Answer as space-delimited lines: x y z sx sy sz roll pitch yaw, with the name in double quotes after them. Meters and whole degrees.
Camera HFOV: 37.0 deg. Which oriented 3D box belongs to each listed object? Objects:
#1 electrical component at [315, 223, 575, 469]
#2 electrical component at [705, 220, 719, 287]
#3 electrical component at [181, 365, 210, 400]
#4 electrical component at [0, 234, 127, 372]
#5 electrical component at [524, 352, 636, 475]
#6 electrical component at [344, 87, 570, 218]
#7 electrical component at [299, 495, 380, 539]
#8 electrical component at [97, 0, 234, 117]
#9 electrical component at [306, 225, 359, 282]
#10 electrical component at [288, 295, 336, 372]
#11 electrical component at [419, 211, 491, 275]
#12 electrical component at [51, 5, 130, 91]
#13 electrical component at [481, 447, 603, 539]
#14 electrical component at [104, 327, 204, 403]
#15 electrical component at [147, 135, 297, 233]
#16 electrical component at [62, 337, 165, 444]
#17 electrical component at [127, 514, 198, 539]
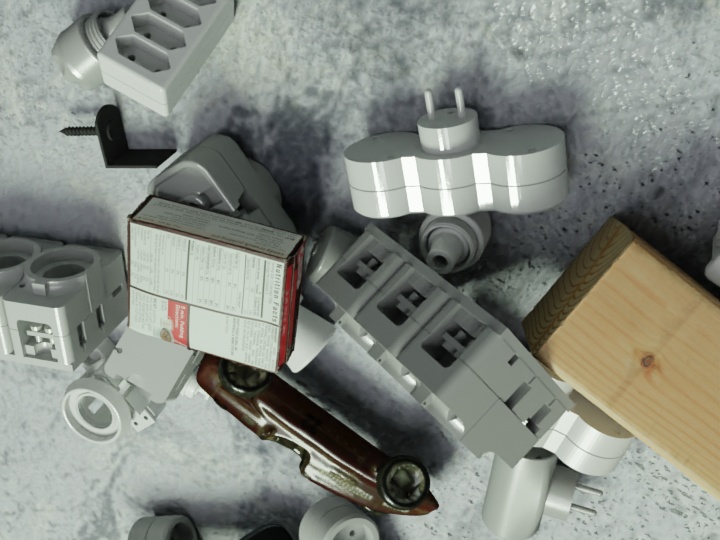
0.045 0.046 0.656 0.061 0.150 0.089 -47 129 -3 "electrical component"
0.262 -0.013 0.618 0.100 0.048 0.099 34 124 -1 "electrical component"
-0.147 0.075 0.825 0.078 0.040 0.040 31 124 2 "electrical component"
-0.262 0.016 0.805 0.150 0.089 0.061 8 120 16 "electrical component"
0.124 0.075 0.717 0.138 0.052 0.073 26 124 5 "electrical component"
0.056 -0.076 0.658 0.138 0.052 0.073 -1 118 21 "electrical component"
-0.014 0.241 0.863 0.074 0.052 0.138 24 134 58 "electrical component"
-0.120 -0.139 0.681 0.047 0.083 0.075 29 162 3 "electrical component"
0.000 0.000 0.729 0.078 0.040 0.040 25 125 -15 "electrical component"
-0.051 0.039 0.767 0.055 0.045 0.045 43 123 -6 "electrical component"
0.058 -0.019 0.683 0.043 0.062 0.043 9 121 15 "electrical component"
-0.168 -0.150 0.705 0.062 0.043 0.043 -29 105 29 "electrical component"
0.131 0.154 0.764 0.079 0.044 0.077 15 122 12 "electrical component"
-0.137 0.046 0.778 0.050 0.055 0.089 29 86 3 "electrical component"
-0.090 -0.040 0.728 0.054 0.059 0.095 -27 106 30 "electrical component"
-0.197 0.100 0.848 0.058 0.057 0.078 -31 104 31 "electrical component"
-0.170 0.276 0.939 0.074 0.052 0.138 -9 114 25 "electrical component"
